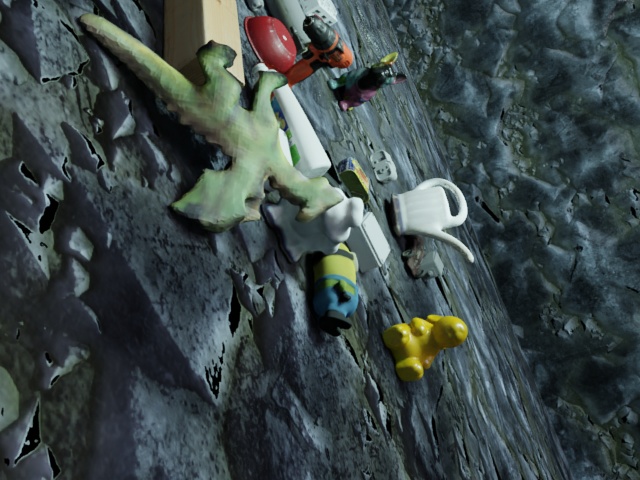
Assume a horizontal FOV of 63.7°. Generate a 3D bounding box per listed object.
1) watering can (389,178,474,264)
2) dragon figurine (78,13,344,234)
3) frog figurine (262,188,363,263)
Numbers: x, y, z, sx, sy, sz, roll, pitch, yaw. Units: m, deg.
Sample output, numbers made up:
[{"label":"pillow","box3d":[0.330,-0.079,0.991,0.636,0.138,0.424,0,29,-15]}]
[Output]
[{"label":"watering can","box3d":[0.315,-0.057,1.484,0.356,0.224,0.101,-88,164,-46]},{"label":"dragon figurine","box3d":[-0.142,-0.131,0.711,0.408,0.120,0.247,16,61,-29]},{"label":"frog figurine","box3d":[0.003,-0.044,0.877,0.122,0.158,0.139,11,58,-65]}]
